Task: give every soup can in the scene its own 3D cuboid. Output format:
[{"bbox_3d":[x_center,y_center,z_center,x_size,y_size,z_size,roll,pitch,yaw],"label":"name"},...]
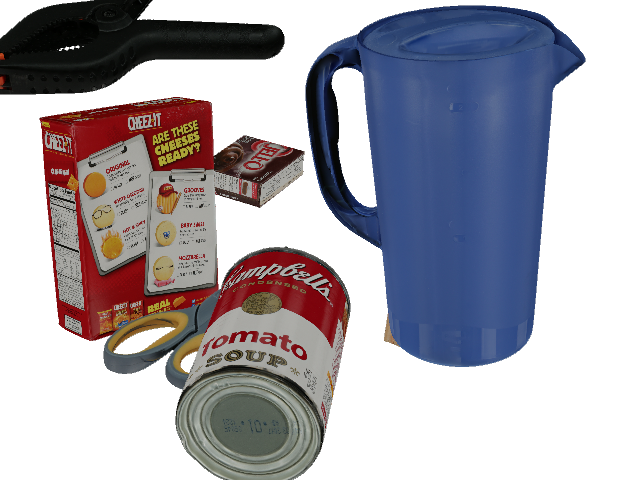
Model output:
[{"bbox_3d":[-0.025,0.058,0.506,0.068,0.068,0.102,0,30,9],"label":"soup can"}]

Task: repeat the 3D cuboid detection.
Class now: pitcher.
[{"bbox_3d":[0.087,-0.037,0.758,0.144,0.243,0.149,-19,30,-28],"label":"pitcher"}]

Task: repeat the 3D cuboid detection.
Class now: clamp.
[{"bbox_3d":[-0.142,-0.148,0.777,0.209,0.036,0.165,-32,52,-31],"label":"clamp"}]

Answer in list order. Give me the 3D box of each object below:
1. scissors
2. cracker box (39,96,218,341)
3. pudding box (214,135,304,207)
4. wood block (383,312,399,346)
[{"bbox_3d":[-0.063,0.055,0.772,0.096,0.016,0.201,28,37,36],"label":"scissors"},{"bbox_3d":[-0.186,-0.026,1.063,0.163,0.214,0.072,-16,22,-42],"label":"cracker box"},{"bbox_3d":[-0.085,-0.088,1.335,0.090,0.039,0.113,16,35,23],"label":"pudding box"},{"bbox_3d":[0.142,0.021,1.194,0.090,0.206,0.090,20,26,28],"label":"wood block"}]
